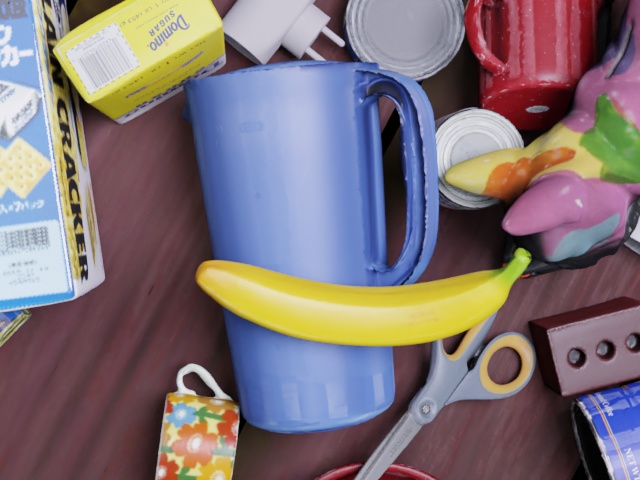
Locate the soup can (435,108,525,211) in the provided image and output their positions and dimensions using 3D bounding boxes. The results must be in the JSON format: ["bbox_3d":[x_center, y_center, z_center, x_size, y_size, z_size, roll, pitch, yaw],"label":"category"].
[{"bbox_3d":[0.098,-0.054,0.741,0.068,0.102,0.068,0,92,-5],"label":"soup can"}]

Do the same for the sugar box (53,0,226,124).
[{"bbox_3d":[-0.109,-0.118,0.689,0.093,0.176,0.048,-30,92,-2],"label":"sugar box"}]

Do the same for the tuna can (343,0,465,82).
[{"bbox_3d":[0.060,-0.155,0.770,0.086,0.034,0.086,0,92,-4],"label":"tuna can"}]

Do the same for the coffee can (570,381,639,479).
[{"bbox_3d":[0.257,0.140,0.735,0.140,0.103,0.103,-17,93,2],"label":"coffee can"}]

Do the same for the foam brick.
[{"bbox_3d":[0.200,0.077,0.777,0.078,0.051,0.053,-15,93,-4],"label":"foam brick"}]

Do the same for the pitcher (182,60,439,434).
[{"bbox_3d":[-0.005,0.001,0.720,0.144,0.149,0.243,-8,96,-14],"label":"pitcher"}]

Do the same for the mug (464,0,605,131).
[{"bbox_3d":[0.141,-0.130,0.729,0.117,0.093,0.081,19,66,-40],"label":"mug"}]

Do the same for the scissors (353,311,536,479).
[{"bbox_3d":[0.091,0.124,0.758,0.096,0.016,0.201,33,69,-15],"label":"scissors"}]

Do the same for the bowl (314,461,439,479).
[{"bbox_3d":[0.037,0.234,0.769,0.162,0.055,0.162,0,92,-4],"label":"bowl"}]

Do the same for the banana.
[{"bbox_3d":[0.026,0.035,0.645,0.198,0.037,0.069,-4,120,5],"label":"banana"}]

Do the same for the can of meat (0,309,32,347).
[{"bbox_3d":[-0.266,0.057,0.744,0.102,0.057,0.084,-45,96,-1],"label":"can of meat"}]

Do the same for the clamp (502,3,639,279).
[{"bbox_3d":[0.199,-0.062,0.769,0.210,0.036,0.165,-44,68,9],"label":"clamp"}]
